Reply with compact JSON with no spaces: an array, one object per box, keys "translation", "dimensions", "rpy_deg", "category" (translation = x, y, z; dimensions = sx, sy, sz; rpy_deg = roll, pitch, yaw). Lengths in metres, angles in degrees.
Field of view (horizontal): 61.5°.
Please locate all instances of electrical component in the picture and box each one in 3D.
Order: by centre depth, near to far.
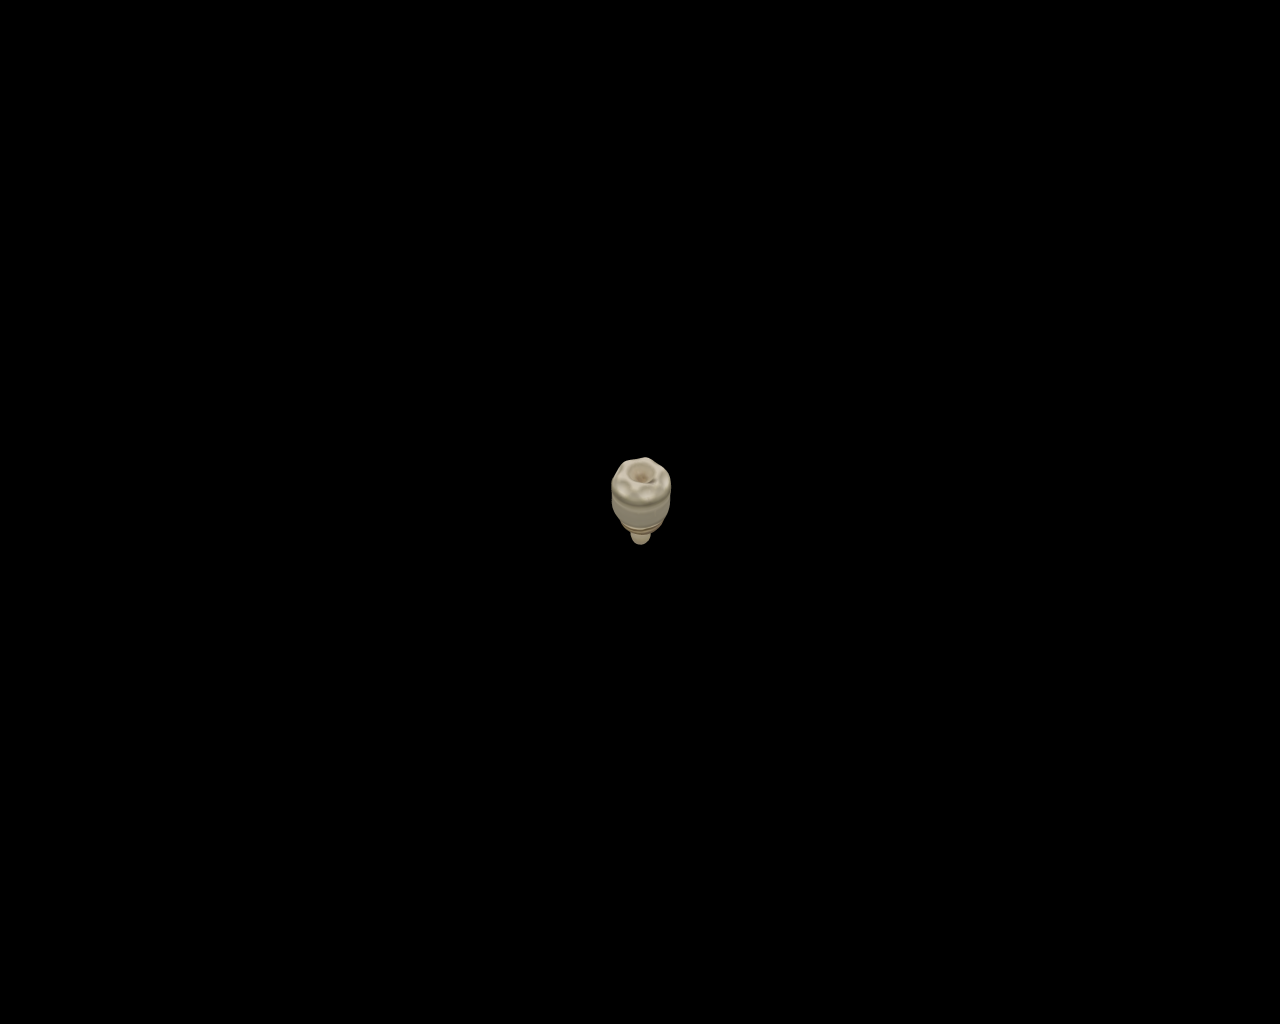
[{"translation":[0.001,-0.003,0.650],"dimensions":[0.035,0.035,0.061],"rpy_deg":[0,-45,0],"category":"electrical component"}]
